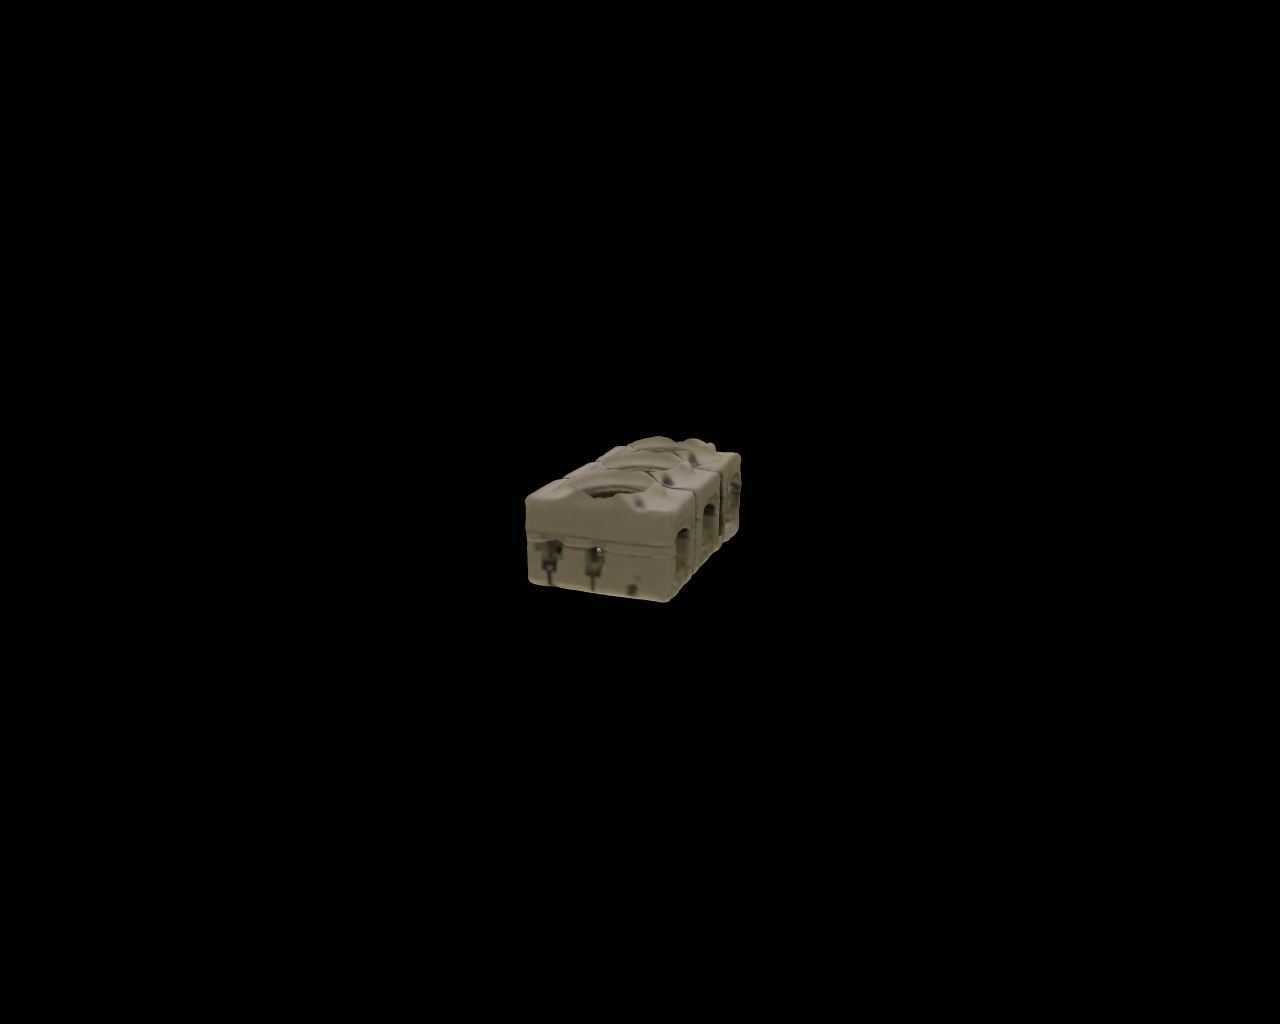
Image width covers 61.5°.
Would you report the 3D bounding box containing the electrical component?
[{"bbox_3d":[0.001,-0.003,0.650,0.089,0.061,0.150,6,17,19],"label":"electrical component"}]
